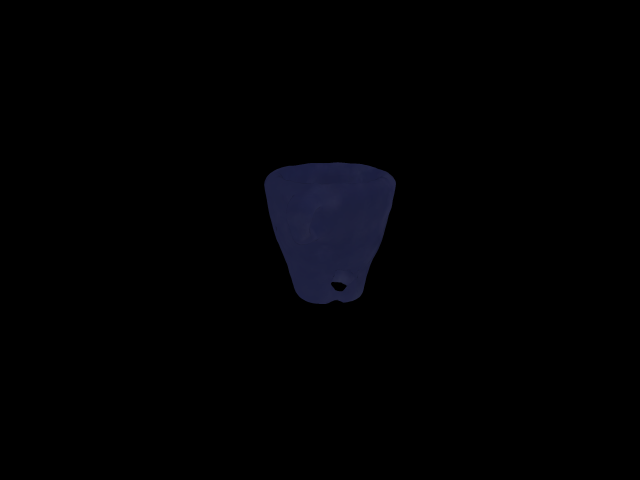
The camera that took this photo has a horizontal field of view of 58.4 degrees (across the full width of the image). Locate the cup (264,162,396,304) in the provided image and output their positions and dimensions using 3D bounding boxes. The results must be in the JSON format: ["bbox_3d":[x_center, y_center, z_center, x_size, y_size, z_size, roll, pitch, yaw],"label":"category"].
[{"bbox_3d":[0.004,0.001,0.400,0.091,0.095,0.118,5,19,15],"label":"cup"}]
